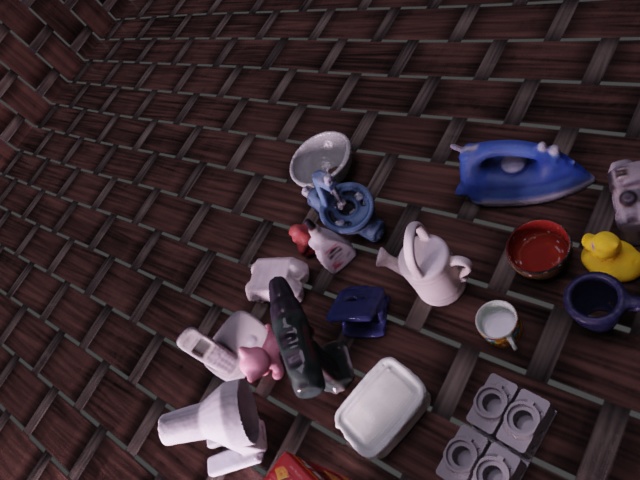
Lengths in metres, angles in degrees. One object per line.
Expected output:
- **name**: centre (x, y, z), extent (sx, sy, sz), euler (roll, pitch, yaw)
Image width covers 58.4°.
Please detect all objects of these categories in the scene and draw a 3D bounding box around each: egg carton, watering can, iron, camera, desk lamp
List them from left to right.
- **desk lamp**: centre (-0.184, 0.357, 1.075), extent (0.203, 0.214, 0.118), euler (-25, 50, 17)
- **egg carton**: centre (-0.096, 0.092, 1.296), extent (0.149, 0.070, 0.107), euler (-4, 58, 31)
- **watering can**: centre (0.189, 0.041, 1.063), extent (0.172, 0.195, 0.101), euler (-21, 51, 20)
- **iron**: centre (0.381, -0.149, 1.103), extent (0.257, 0.142, 0.119), euler (0, 61, 33)
- **camera**: centre (0.567, -0.081, 0.967), extent (0.136, 0.101, 0.143), euler (-11, 55, 27)

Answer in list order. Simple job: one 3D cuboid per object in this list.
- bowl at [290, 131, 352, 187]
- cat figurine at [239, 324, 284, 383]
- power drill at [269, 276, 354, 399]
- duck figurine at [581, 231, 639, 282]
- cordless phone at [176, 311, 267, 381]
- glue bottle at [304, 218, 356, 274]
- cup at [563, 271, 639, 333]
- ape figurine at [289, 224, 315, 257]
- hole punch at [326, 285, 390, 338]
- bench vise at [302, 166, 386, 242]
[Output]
- **bowl**: centre (0.014, -0.182, 1.407), extent (0.167, 0.075, 0.167), euler (-16, 53, 23)
- **cat figurine**: centre (-0.118, 0.236, 1.180), extent (0.067, 0.118, 0.128), euler (9, 65, 36)
- **power drill**: centre (-0.020, 0.200, 1.080), extent (0.075, 0.209, 0.229), euler (-29, 49, 14)
- **duck figurine**: centre (0.487, 0.020, 0.959), extent (0.104, 0.086, 0.077), euler (28, 77, 41)
- **cordless phone**: centre (-0.203, 0.208, 1.208), extent (0.093, 0.186, 0.148), euler (24, 75, 41)
- **glue bottle**: centre (0.011, 0.004, 1.216), extent (0.078, 0.174, 0.037), euler (-45, 47, -1)
- **cup**: centre (0.457, 0.110, 0.912), extent (0.117, 0.095, 0.092), euler (1, 61, 33)
- **ape figurine**: centre (-0.038, -0.007, 1.311), extent (0.076, 0.092, 0.078), euler (-2, 59, 32)
- **hole punch**: centre (0.075, 0.134, 1.143), extent (0.108, 0.091, 0.101), euler (-7, 57, 29)
- **bench vise**: centre (0.019, -0.081, 1.236), extent (0.206, 0.220, 0.121), euler (5, 63, 35)
